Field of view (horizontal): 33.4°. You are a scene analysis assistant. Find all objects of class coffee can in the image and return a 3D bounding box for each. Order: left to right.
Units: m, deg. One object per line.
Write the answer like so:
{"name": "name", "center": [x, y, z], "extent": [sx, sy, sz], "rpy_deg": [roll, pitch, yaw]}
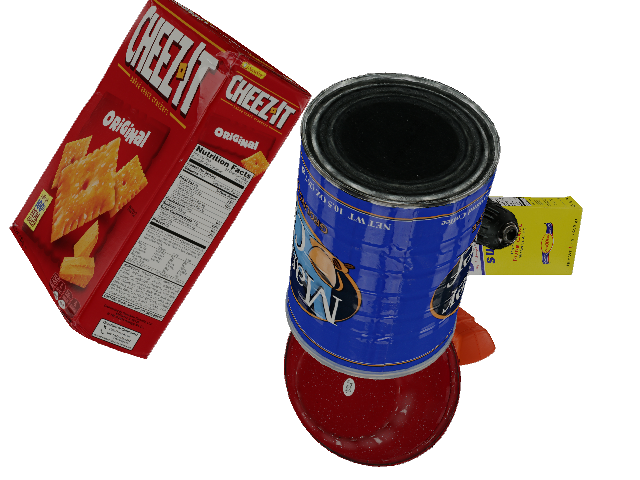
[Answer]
{"name": "coffee can", "center": [0.035, -0.006, 0.589], "extent": [0.102, 0.103, 0.140], "rpy_deg": [0, -44, -6]}

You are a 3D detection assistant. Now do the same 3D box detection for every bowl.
{"name": "bowl", "center": [0.032, 0.116, 0.888], "extent": [0.162, 0.162, 0.055], "rpy_deg": [0, 4, 24]}

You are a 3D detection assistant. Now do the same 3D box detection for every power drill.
{"name": "power drill", "center": [0.137, 0.027, 1.077], "extent": [0.057, 0.188, 0.185], "rpy_deg": [-15, 26, -23]}

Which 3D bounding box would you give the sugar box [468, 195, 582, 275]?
{"name": "sugar box", "center": [0.223, -0.005, 1.298], "extent": [0.176, 0.093, 0.048], "rpy_deg": [-2, 23, -10]}

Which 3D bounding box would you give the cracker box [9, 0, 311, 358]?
{"name": "cracker box", "center": [-0.121, -0.052, 0.748], "extent": [0.072, 0.214, 0.164], "rpy_deg": [26, 10, -38]}
